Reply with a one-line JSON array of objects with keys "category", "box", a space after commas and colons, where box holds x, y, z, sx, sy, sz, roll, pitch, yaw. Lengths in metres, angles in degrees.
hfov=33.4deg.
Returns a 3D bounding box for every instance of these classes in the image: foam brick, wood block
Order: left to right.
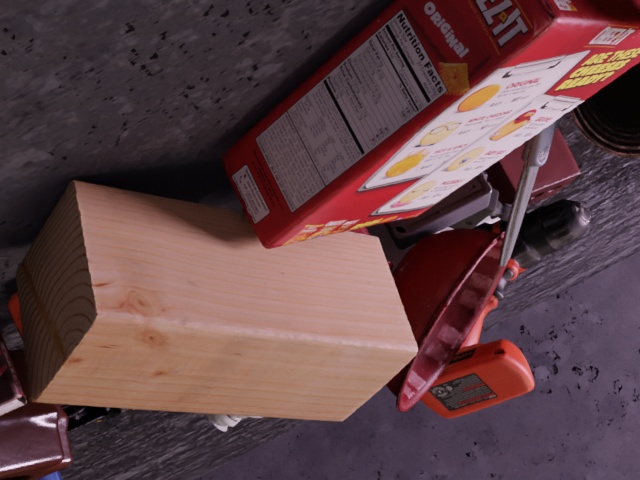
[{"category": "wood block", "box": [-0.058, 0.043, 0.620, 0.205, 0.091, 0.090, 10, 138, -34]}, {"category": "foam brick", "box": [0.184, -0.061, 0.964, 0.078, 0.051, 0.053, -21, 166, -25]}]

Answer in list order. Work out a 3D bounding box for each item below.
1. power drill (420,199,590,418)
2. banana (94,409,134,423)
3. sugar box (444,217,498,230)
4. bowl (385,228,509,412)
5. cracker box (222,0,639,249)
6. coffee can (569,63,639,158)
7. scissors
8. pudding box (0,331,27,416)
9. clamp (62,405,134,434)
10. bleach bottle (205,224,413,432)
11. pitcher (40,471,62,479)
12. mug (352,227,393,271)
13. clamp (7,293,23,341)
[{"category": "power drill", "box": [0.154, 0.057, 0.942, 0.185, 0.057, 0.187, -29, -151, 35]}, {"category": "banana", "box": [-0.176, 0.148, 1.119, 0.197, 0.037, 0.070, -20, -176, -24]}, {"category": "sugar box", "box": [0.111, 0.009, 1.115, 0.093, 0.048, 0.176, -21, 163, -23]}, {"category": "bowl", "box": [0.083, 0.049, 0.813, 0.162, 0.055, 0.162, -50, 161, -25]}, {"category": "cracker box", "box": [0.071, -0.083, 0.602, 0.214, 0.072, 0.163, -37, 165, 36]}, {"category": "coffee can", "box": [0.256, -0.119, 0.762, 0.140, 0.103, 0.103, -15, 163, -42]}, {"category": "scissors", "box": [0.160, -0.076, 0.730, 0.096, 0.016, 0.202, -36, 143, -30]}, {"category": "pudding box", "box": [-0.224, 0.067, 0.561, 0.113, 0.090, 0.039, -24, 168, -10]}, {"category": "clamp", "box": [-0.204, 0.153, 0.999, 0.120, 0.039, 0.171, -25, 169, 15]}, {"category": "bleach bottle", "box": [0.003, 0.074, 0.916, 0.251, 0.068, 0.102, -43, 148, 10]}, {"category": "pitcher", "box": [-0.369, 0.266, 1.020, 0.242, 0.145, 0.149, -22, 155, -6]}, {"category": "mug", "box": [-0.005, 0.001, 0.758, 0.093, 0.081, 0.117, -24, 168, -11]}, {"category": "clamp", "box": [-0.152, 0.050, 0.759, 0.165, 0.036, 0.209, -35, 168, 27]}]
